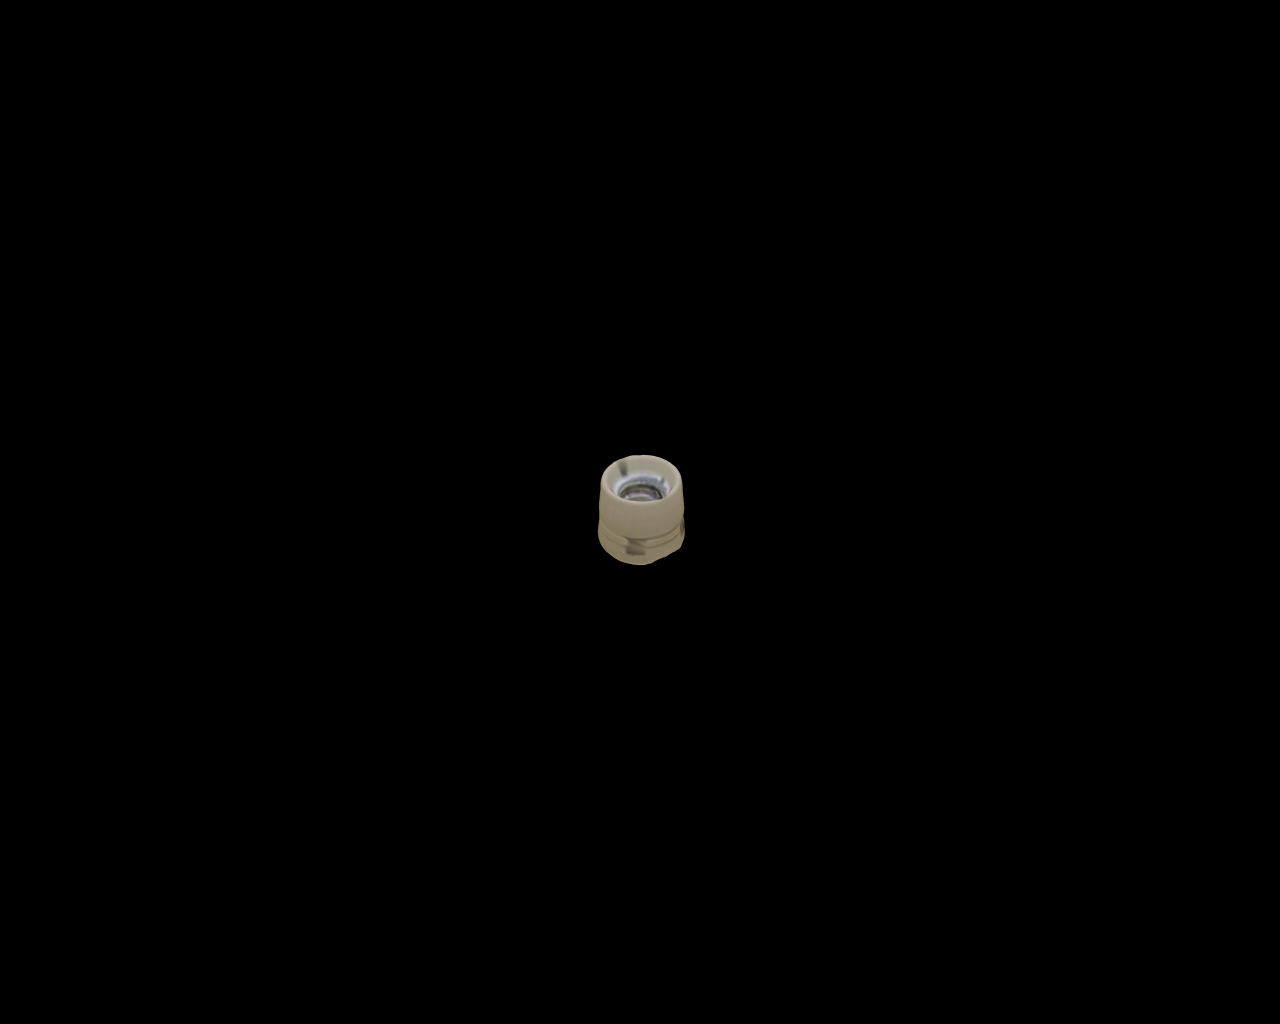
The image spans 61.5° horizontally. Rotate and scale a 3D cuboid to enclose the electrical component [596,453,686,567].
[{"bbox_3d":[0.001,-0.003,0.650,0.055,0.047,0.055,0,40,0],"label":"electrical component"}]
